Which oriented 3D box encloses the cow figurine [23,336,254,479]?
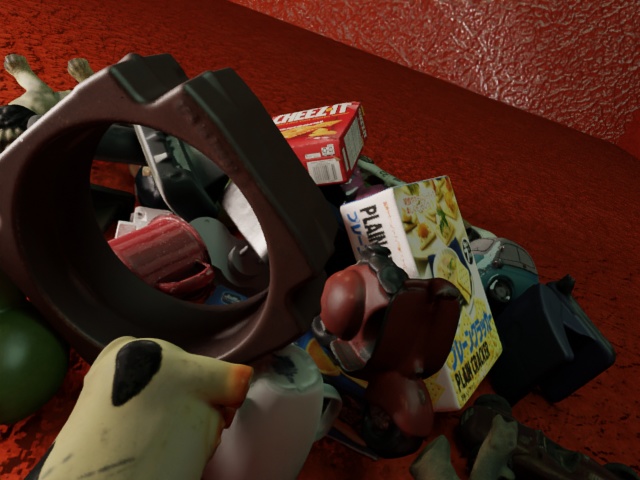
[{"bbox_3d":[-0.127,0.142,0.288,0.127,0.085,0.195,22,57,0],"label":"cow figurine"}]

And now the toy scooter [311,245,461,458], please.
[{"bbox_3d":[0.055,0.063,0.429,0.075,0.135,0.184,9,28,-23],"label":"toy scooter"}]

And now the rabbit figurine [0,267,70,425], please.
[{"bbox_3d":[-0.247,0.057,0.404,0.170,0.121,0.159,50,27,11],"label":"rabbit figurine"}]

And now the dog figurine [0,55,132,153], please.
[{"bbox_3d":[-0.306,-0.128,0.648,0.172,0.121,0.191,-6,40,-26],"label":"dog figurine"}]

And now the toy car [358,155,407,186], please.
[{"bbox_3d":[0.105,-0.080,0.915,0.202,0.073,0.056,34,26,20],"label":"toy car"}]

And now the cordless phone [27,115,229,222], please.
[{"bbox_3d":[-0.202,-0.084,0.570,0.184,0.088,0.147,2,46,-37],"label":"cordless phone"}]

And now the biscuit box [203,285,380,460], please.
[{"bbox_3d":[-0.022,0.116,0.487,0.203,0.059,0.063,24,27,3],"label":"biscuit box"}]

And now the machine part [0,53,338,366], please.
[{"bbox_3d":[-0.105,-0.006,0.370,0.201,0.201,0.087,55,24,-13],"label":"machine part"}]

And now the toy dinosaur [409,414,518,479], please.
[{"bbox_3d":[0.095,0.265,0.272,0.199,0.105,0.471,30,33,7],"label":"toy dinosaur"}]

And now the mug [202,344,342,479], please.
[{"bbox_3d":[-0.029,0.132,0.404,0.109,0.107,0.081,4,34,-28],"label":"mug"}]

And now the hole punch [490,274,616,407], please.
[{"bbox_3d":[0.247,0.120,0.617,0.092,0.142,0.116,-1,47,-31],"label":"hole punch"}]

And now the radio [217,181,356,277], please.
[{"bbox_3d":[-0.001,-0.002,0.606,0.229,0.073,0.131,33,11,-50],"label":"radio"}]

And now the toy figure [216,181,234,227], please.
[{"bbox_3d":[-0.152,-0.084,0.725,0.089,0.082,0.180,-19,52,-37],"label":"toy figure"}]

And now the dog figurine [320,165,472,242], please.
[{"bbox_3d":[0.096,-0.043,0.809,0.191,0.108,0.219,1,32,-28],"label":"dog figurine"}]

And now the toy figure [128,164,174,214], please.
[{"bbox_3d":[-0.216,-0.084,0.693,0.058,0.064,0.155,-9,41,-29],"label":"toy figure"}]

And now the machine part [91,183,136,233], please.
[{"bbox_3d":[-0.252,-0.027,0.594,0.084,0.039,0.139,22,26,-14],"label":"machine part"}]

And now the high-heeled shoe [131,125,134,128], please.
[{"bbox_3d":[-0.192,-0.140,0.837,0.249,0.086,0.145,-40,98,-40],"label":"high-heeled shoe"}]

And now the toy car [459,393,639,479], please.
[{"bbox_3d":[0.228,0.217,0.508,0.202,0.053,0.089,27,24,10],"label":"toy car"}]

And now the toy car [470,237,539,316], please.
[{"bbox_3d":[0.239,0.048,0.726,0.161,0.103,0.109,13,-10,-23],"label":"toy car"}]
